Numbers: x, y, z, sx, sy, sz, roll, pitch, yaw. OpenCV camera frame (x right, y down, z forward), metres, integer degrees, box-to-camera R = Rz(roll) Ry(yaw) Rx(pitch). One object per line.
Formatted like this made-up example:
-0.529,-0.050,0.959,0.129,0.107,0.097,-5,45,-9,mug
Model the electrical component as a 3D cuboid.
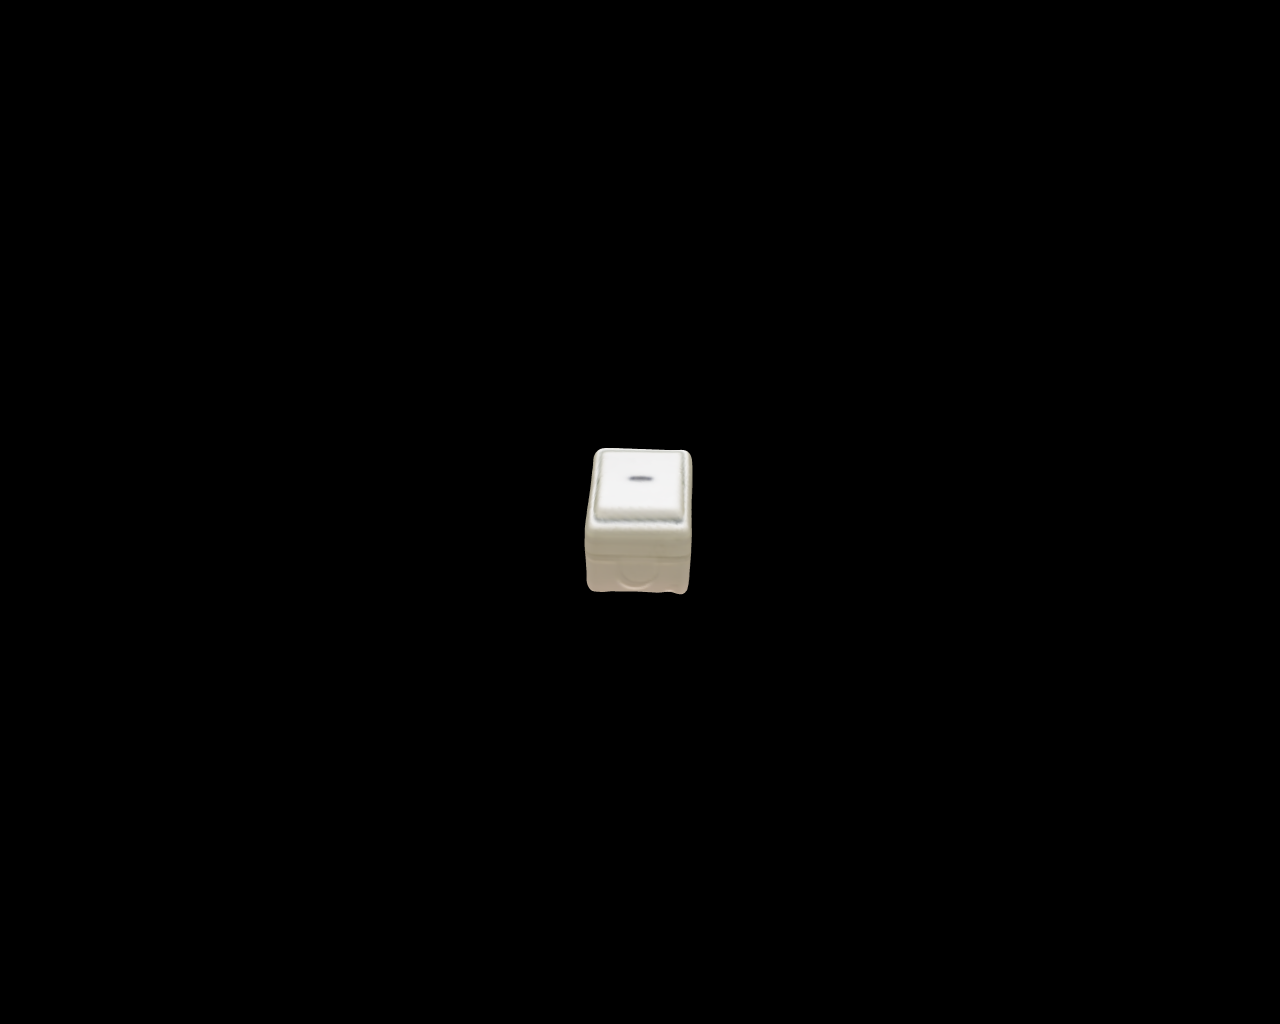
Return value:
0.001,-0.003,0.650,0.062,0.061,0.096,2,40,2,electrical component
